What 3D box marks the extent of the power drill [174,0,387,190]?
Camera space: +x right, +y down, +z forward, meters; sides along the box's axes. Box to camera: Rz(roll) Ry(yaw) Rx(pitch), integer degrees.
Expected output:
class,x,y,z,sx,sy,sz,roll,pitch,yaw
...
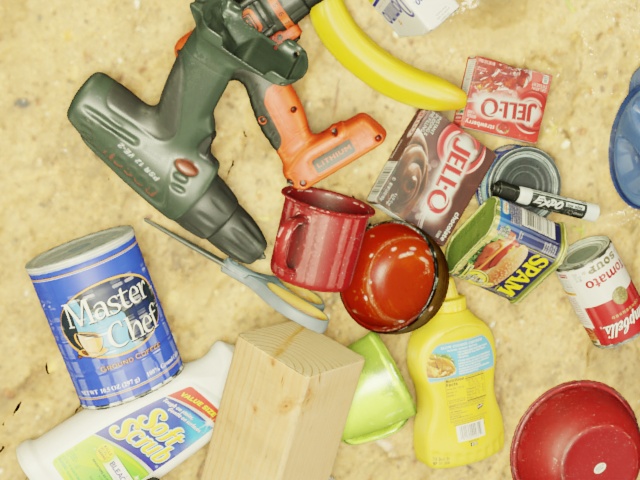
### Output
class,x,y,z,sx,sy,sz,roll,pitch,yaw
power drill,-0.016,-0.157,1.002,0.184,0.057,0.187,-31,103,10

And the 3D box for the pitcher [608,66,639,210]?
class,x,y,z,sx,sy,sz,roll,pitch,yaw
pitcher,0.438,-0.103,1.126,0.242,0.145,0.149,1,109,-19

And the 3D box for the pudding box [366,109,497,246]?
class,x,y,z,sx,sy,sz,roll,pitch,yaw
pudding box,0.112,-0.064,1.077,0.090,0.039,0.113,32,88,-17

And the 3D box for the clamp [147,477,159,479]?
class,x,y,z,sx,sy,sz,roll,pitch,yaw
clamp,-0.185,0.294,1.030,0.171,0.039,0.120,-41,143,9

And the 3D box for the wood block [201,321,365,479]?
class,x,y,z,sx,sy,sz,roll,pitch,yaw
wood block,-0.043,0.192,1.004,0.090,0.090,0.206,-8,118,-51

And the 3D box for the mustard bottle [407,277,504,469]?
class,x,y,z,sx,sy,sz,roll,pitch,yaw
mustard bottle,0.137,0.132,1.100,0.096,0.058,0.191,-10,100,-22

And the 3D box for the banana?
class,x,y,z,sx,sy,sz,roll,pitch,yaw
banana,0.054,-0.182,1.032,0.197,0.070,0.037,43,43,-11

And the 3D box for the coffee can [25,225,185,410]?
class,x,y,z,sx,sy,sz,roll,pitch,yaw
coffee can,-0.196,0.070,0.976,0.102,0.103,0.140,-21,103,-12

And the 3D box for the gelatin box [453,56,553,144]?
class,x,y,z,sx,sy,sz,roll,pitch,yaw
gelatin box,0.187,-0.143,1.092,0.089,0.030,0.073,12,94,-16

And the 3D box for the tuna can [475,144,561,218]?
class,x,y,z,sx,sy,sz,roll,pitch,yaw
tuna can,0.206,-0.056,1.107,0.086,0.034,0.086,-2,98,-16

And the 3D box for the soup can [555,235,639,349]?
class,x,y,z,sx,sy,sz,roll,pitch,yaw
soup can,0.298,0.054,1.131,0.068,0.069,0.102,-33,104,-9

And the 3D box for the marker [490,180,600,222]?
class,x,y,z,sx,sy,sz,roll,pitch,yaw
marker,0.228,-0.040,1.086,0.121,0.020,0.020,12,94,-17

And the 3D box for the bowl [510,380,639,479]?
class,x,y,z,sx,sy,sz,roll,pitch,yaw
bowl,0.291,0.237,1.159,0.162,0.055,0.162,-2,98,-15

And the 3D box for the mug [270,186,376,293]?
class,x,y,z,sx,sy,sz,roll,pitch,yaw
mug,-0.007,0.001,1.015,0.093,0.117,0.081,21,106,25

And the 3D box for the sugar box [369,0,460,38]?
class,x,y,z,sx,sy,sz,roll,pitch,yaw
sugar box,0.048,-0.270,1.004,0.048,0.093,0.176,-42,105,-6

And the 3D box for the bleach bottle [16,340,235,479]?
class,x,y,z,sx,sy,sz,roll,pitch,yaw
bleach bottle,-0.156,0.168,1.023,0.250,0.068,0.102,-35,105,-11

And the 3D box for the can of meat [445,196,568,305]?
class,x,y,z,sx,sy,sz,roll,pitch,yaw
can of meat,0.186,0.010,1.079,0.084,0.102,0.057,23,46,-15

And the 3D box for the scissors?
class,x,y,z,sx,sy,sz,roll,pitch,yaw
scissors,-0.073,0.030,1.042,0.202,0.096,0.016,33,102,13
